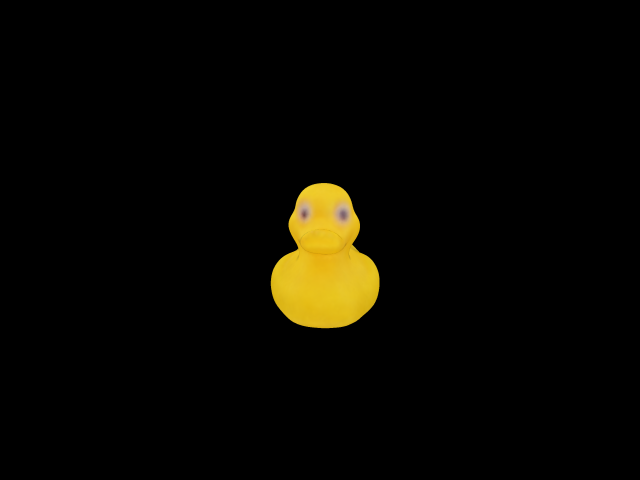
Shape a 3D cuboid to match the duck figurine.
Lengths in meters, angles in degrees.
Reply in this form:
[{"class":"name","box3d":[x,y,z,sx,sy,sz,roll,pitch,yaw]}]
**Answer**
[{"class":"duck figurine","box3d":[0.004,0.001,0.400,0.077,0.086,0.104,1,19,4]}]
